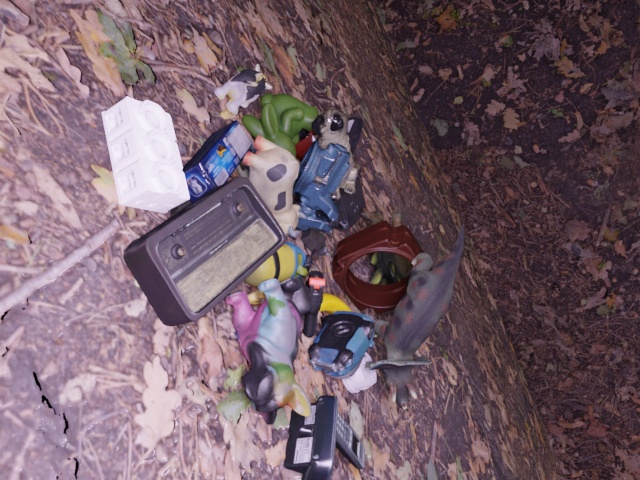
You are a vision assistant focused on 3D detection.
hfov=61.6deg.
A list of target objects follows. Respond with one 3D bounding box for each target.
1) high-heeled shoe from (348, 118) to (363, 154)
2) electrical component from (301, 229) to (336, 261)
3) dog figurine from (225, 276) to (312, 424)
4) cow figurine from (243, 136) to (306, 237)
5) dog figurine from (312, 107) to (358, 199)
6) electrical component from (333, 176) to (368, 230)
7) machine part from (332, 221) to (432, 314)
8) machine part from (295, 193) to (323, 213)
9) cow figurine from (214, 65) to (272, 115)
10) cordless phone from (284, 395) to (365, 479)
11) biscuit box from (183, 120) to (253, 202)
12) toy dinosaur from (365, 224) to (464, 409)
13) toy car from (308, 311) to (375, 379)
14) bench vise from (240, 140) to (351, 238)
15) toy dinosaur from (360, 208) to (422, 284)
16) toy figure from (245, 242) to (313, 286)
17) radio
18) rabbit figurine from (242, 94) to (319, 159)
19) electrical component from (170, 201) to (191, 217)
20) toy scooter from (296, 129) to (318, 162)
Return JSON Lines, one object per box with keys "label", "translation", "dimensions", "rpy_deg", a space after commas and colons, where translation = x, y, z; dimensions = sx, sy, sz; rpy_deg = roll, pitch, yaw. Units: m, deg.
{"label": "high-heeled shoe", "translation": [0.076, -0.207, 1.433], "dimensions": [0.086, 0.145, 0.249], "rpy_deg": [25, 46, -54]}
{"label": "electrical component", "translation": [-0.003, -0.003, 1.217], "dimensions": [0.078, 0.045, 0.102], "rpy_deg": [54, 27, -28]}
{"label": "dog figurine", "translation": [-0.067, 0.177, 0.868], "dimensions": [0.191, 0.109, 0.219], "rpy_deg": [5, 68, -65]}
{"label": "cow figurine", "translation": [-0.083, -0.084, 0.992], "dimensions": [0.127, 0.194, 0.085], "rpy_deg": [23, 48, 5]}
{"label": "dog figurine", "translation": [0.042, -0.207, 1.215], "dimensions": [0.172, 0.121, 0.190], "rpy_deg": [-52, 156, -65]}
{"label": "electrical component", "translation": [0.057, -0.092, 1.346], "dimensions": [0.134, 0.058, 0.114], "rpy_deg": [-43, 122, -41]}
{"label": "machine part", "translation": [0.145, 0.069, 1.262], "dimensions": [0.200, 0.201, 0.087], "rpy_deg": [53, 27, -29]}
{"label": "machine part", "translation": [-0.023, -0.090, 1.265], "dimensions": [0.138, 0.039, 0.084], "rpy_deg": [53, 20, -24]}
{"label": "cow figurine", "translation": [-0.150, -0.334, 1.150], "dimensions": [0.068, 0.098, 0.167], "rpy_deg": [53, 27, -14]}
{"label": "cordless phone", "translation": [0.026, 0.367, 0.912], "dimensions": [0.184, 0.089, 0.147], "rpy_deg": [55, 26, -33]}
{"label": "biscuit box", "translation": [-0.184, -0.141, 0.953], "dimensions": [0.059, 0.063, 0.203], "rpy_deg": [56, 27, -23]}
{"label": "toy dinosaur", "translation": [0.207, 0.147, 1.106], "dimensions": [0.131, 0.404, 0.192], "rpy_deg": [25, 6, -11]}
{"label": "toy car", "translation": [0.047, 0.219, 1.062], "dimensions": [0.162, 0.109, 0.102], "rpy_deg": [-54, 139, -49]}
{"label": "bench vise", "translation": [-0.057, -0.123, 1.106], "dimensions": [0.240, 0.223, 0.129], "rpy_deg": [26, 32, -11]}
{"label": "toy dinosaur", "translation": [0.201, 0.074, 1.458], "dimensions": [0.470, 0.105, 0.198], "rpy_deg": [51, 48, -45]}
{"label": "toy figure", "translation": [-0.078, 0.045, 0.985], "dimensions": [0.180, 0.082, 0.089], "rpy_deg": [21, 48, -60]}
{"label": "radio", "translation": [-0.161, 0.009, 0.785], "dimensions": [0.229, 0.073, 0.131], "rpy_deg": [-45, 110, -47]}
{"label": "rabbit figurine", "translation": [-0.083, -0.238, 1.176], "dimensions": [0.159, 0.121, 0.170], "rpy_deg": [36, 44, -40]}
{"label": "electrical component", "translation": [-0.205, -0.038, 0.852], "dimensions": [0.063, 0.021, 0.094], "rpy_deg": [36, 26, -35]}
{"label": "toy scooter", "translation": [-0.023, -0.244, 1.352], "dimensions": [0.183, 0.075, 0.135], "rpy_deg": [66, 25, -9]}
